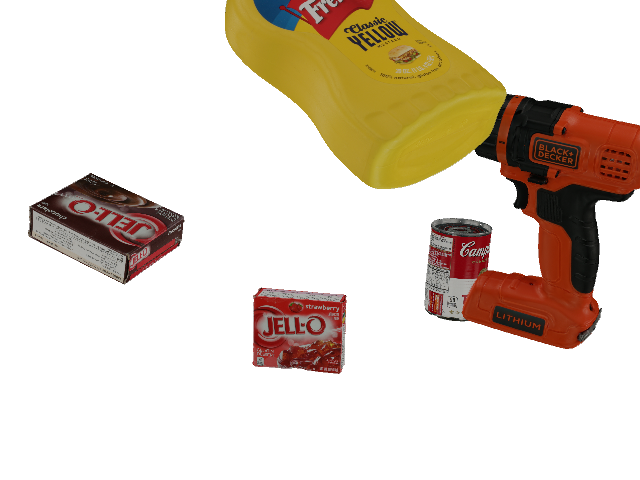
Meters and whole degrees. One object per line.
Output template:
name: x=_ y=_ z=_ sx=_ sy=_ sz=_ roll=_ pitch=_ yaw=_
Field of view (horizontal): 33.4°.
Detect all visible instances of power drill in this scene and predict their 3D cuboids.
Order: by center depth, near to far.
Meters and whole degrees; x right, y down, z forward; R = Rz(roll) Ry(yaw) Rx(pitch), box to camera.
power drill: x=0.154 y=-0.019 z=0.818 sx=0.185 sy=0.188 sz=0.057 roll=17 pitch=34 yaw=26

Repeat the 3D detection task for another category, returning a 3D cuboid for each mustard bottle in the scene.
mustard bottle: x=0.004 y=-0.112 z=0.583 sx=0.096 sy=0.058 sz=0.192 roll=-27 pitch=59 yaw=-31

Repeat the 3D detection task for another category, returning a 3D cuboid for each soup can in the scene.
soup can: x=0.154 y=0.032 z=1.198 sx=0.068 sy=0.102 sz=0.068 roll=3 pitch=15 yaw=-1

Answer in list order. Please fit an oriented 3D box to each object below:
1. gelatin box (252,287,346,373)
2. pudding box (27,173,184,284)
gelatin box: x=-0.021 y=0.087 z=1.032 sx=0.089 sy=0.073 sz=0.030 roll=4 pitch=15 yaw=10
pudding box: x=-0.197 y=-0.013 z=0.983 sx=0.114 sy=0.039 sz=0.089 roll=22 pitch=31 yaw=18
